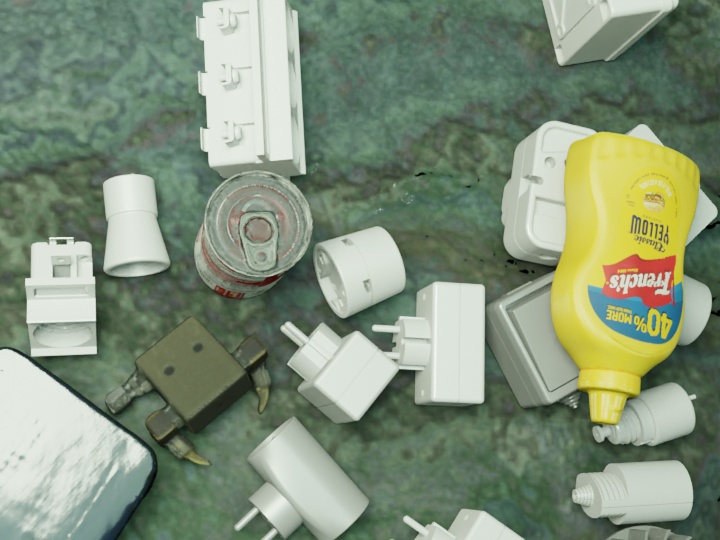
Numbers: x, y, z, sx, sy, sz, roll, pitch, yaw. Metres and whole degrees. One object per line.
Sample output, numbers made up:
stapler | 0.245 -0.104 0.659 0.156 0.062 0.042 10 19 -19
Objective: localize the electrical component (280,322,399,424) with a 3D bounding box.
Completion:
electrical component | -0.023 0.062 0.731 0.077 0.066 0.047 41 74 -3

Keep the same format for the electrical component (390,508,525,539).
electrical component | 0.055 0.198 0.735 0.076 0.047 0.083 36 74 -5

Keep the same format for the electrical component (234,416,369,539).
electrical component | -0.048 0.153 0.721 0.079 0.043 0.077 -42 91 -16

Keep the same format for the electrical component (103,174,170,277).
electrical component | -0.155 -0.032 0.731 0.044 0.044 0.065 -5 77 -14

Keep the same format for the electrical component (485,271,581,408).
electrical component | 0.136 0.055 0.772 0.062 0.061 0.096 -26 87 -16

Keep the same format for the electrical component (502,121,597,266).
electrical component | 0.141 -0.054 0.794 0.054 0.059 0.095 11 78 -11

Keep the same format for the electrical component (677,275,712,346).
electrical component | 0.228 0.026 0.803 0.047 0.055 0.055 20 76 -13

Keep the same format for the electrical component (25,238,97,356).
electrical component | -0.193 0.017 0.699 0.042 0.081 0.063 0 58 -14

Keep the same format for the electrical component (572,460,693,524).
electrical component | 0.192 0.161 0.776 0.081 0.043 0.043 0 80 -13

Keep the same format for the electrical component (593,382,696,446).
electrical component | 0.208 0.110 0.790 0.078 0.040 0.040 -14 84 -15

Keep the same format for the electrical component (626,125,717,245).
electrical component | 0.218 -0.058 0.815 0.050 0.056 0.089 -41 91 -16

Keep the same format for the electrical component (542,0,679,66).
electrical component | 0.180 -0.223 0.808 0.056 0.109 0.108 -11 83 -12

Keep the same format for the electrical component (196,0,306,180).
electrical component | -0.076 -0.128 0.753 0.063 0.079 0.121 -5 81 8

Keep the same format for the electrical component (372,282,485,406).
electrical component | 0.045 0.052 0.759 0.076 0.047 0.083 4 80 -12

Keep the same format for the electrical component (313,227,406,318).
electrical component | 0.000 0.000 0.755 0.047 0.055 0.055 -21 85 -19
